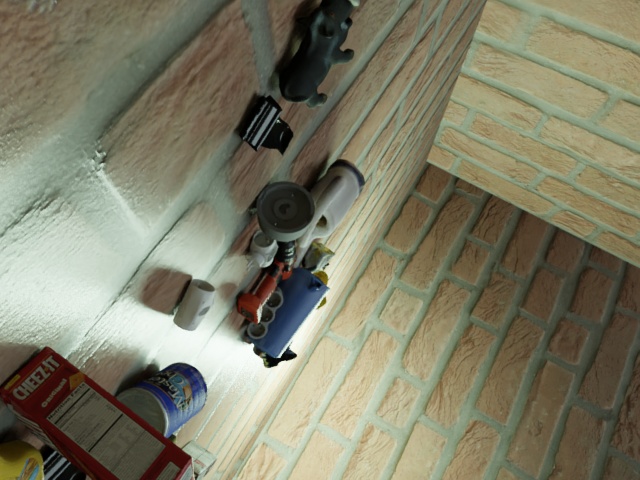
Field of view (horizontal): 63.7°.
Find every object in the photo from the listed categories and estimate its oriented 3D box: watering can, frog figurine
[{"bbox_3d":[0.004,-0.064,1.265,0.228,0.104,0.341,-54,177,-27],"label":"watering can"},{"bbox_3d":[-0.136,0.283,1.529,0.135,0.122,0.163,-46,-148,30],"label":"frog figurine"}]
